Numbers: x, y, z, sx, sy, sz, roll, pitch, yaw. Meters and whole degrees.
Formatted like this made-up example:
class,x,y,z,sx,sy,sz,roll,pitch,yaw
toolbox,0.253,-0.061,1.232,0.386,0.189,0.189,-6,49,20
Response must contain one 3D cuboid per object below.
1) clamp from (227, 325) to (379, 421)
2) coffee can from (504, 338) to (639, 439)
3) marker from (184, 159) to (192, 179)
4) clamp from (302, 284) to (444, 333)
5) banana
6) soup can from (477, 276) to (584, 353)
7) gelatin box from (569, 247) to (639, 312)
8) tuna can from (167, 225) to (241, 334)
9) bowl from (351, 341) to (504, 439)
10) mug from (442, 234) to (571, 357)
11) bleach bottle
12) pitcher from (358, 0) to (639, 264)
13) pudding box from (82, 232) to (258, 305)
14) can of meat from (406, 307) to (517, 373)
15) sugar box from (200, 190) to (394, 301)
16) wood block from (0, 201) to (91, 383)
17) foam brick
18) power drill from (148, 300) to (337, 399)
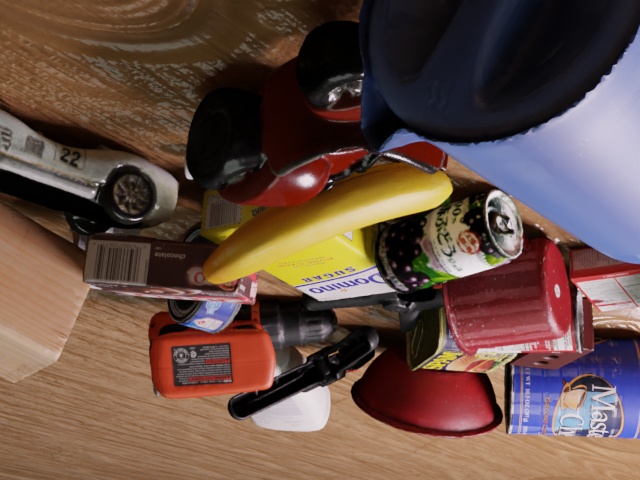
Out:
class,x,y,z,sx,sy,sz,roll,pitch,yaw
clamp,-0.004,0.135,1.097,0.164,0.036,0.210,-28,171,6
coffee can,0.262,0.150,1.091,0.140,0.103,0.103,1,158,7
marker,-0.034,-0.052,0.740,0.121,0.020,0.020,0,158,8
clamp,0.059,0.045,0.948,0.120,0.039,0.172,6,158,-17
banana,0.016,-0.016,0.722,0.197,0.037,0.070,-16,145,-20
soup can,0.178,0.066,0.939,0.102,0.068,0.068,-3,158,17
gelatin box,0.256,0.030,0.888,0.073,0.030,0.089,-10,154,28
tuna can,-0.091,0.031,0.869,0.033,0.086,0.086,18,154,-29
bowl,0.115,0.146,1.112,0.162,0.055,0.162,7,-165,-2
mug,0.147,0.033,0.850,0.082,0.093,0.117,-10,116,25
bleach bottle,-0.049,0.154,1.208,0.102,0.068,0.251,1,156,6
pitcher,0.142,-0.075,0.531,0.149,0.145,0.242,4,166,35
pudding box,-0.106,0.023,0.781,0.113,0.039,0.090,6,171,6
can of meat,0.138,0.094,1.034,0.084,0.057,0.102,5,159,-12
sugar box,-0.005,0.001,0.835,0.093,0.048,0.176,-10,154,30
wood block,-0.277,0.011,0.770,0.206,0.090,0.090,34,146,-23
foam brick,0.217,0.087,1.008,0.053,0.051,0.078,8,158,-12
power drill,-0.074,0.094,0.975,0.184,0.057,0.187,-6,-176,1
